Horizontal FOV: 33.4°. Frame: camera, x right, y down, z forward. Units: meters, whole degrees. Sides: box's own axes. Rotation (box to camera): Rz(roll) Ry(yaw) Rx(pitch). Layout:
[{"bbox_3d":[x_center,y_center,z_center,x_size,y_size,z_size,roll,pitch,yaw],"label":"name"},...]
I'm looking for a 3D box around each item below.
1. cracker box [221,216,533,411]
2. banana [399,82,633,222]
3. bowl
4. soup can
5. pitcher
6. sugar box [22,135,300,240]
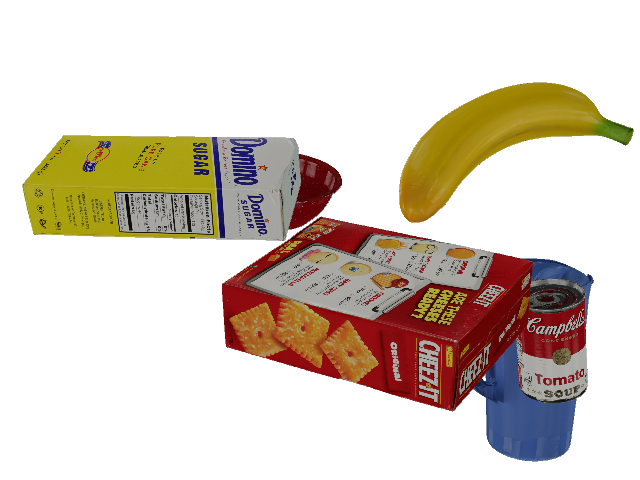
[{"bbox_3d":[0.050,0.055,0.903,0.214,0.072,0.163,13,28,28],"label":"cracker box"},{"bbox_3d":[0.113,-0.065,0.679,0.197,0.037,0.070,-22,44,-30],"label":"banana"},{"bbox_3d":[-0.056,-0.056,1.298,0.162,0.055,0.162,4,26,-2],"label":"bowl"},{"bbox_3d":[0.223,0.097,1.032,0.068,0.102,0.068,-7,22,3],"label":"soup can"},{"bbox_3d":[0.260,0.152,1.352,0.149,0.243,0.144,5,16,18],"label":"pitcher"},{"bbox_3d":[-0.106,-0.039,0.743,0.176,0.048,0.093,-1,28,7],"label":"sugar box"}]
